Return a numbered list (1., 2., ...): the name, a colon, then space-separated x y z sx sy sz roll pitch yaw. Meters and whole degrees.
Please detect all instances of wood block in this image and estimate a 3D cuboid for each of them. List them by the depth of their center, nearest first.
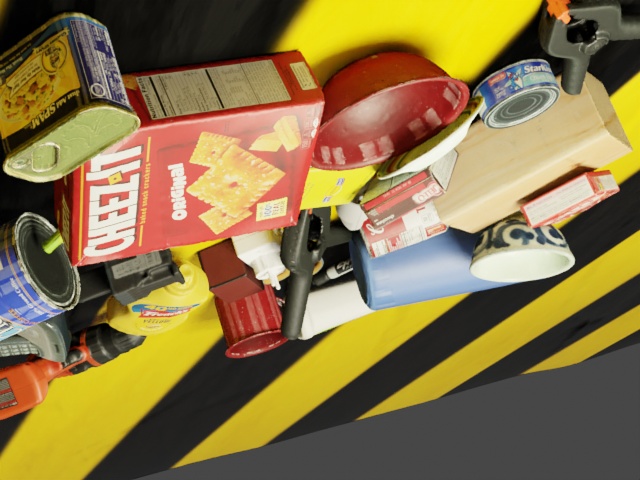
1. wood block: 0.224 -0.096 1.183 0.206 0.090 0.090 -29 158 26

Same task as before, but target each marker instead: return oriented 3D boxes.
1. marker: 0.040 0.034 1.470 0.121 0.020 0.020 -27 160 21

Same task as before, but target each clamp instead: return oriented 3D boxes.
1. clamp: 0.251 -0.191 1.020 0.171 0.039 0.120 10 135 -45
2. clamp: -0.008 0.002 1.241 0.036 0.164 0.210 20 147 17

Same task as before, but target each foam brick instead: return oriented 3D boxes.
1. foam brick: -0.106 0.038 1.287 0.051 0.053 0.078 -22 161 8

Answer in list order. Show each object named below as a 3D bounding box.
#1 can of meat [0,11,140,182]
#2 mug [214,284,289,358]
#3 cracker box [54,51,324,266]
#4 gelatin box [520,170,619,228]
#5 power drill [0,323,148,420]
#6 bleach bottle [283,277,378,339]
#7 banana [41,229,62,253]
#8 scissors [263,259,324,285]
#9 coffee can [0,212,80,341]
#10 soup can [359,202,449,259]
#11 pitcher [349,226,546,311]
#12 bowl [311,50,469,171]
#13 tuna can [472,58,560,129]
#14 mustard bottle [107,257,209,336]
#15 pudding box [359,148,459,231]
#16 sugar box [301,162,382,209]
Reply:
1. can of meat: -0.189 -0.103 0.770 0.102 0.084 0.057 -28 159 23
2. mug: -0.085 0.104 1.445 0.117 0.081 0.093 -4 156 -38
3. cracker box: -0.113 -0.067 0.910 0.213 0.072 0.164 -12 144 -22
4. gelatin box: 0.277 -0.045 1.183 0.089 0.030 0.073 -31 167 33
5. power drill: -0.320 0.154 1.305 0.185 0.057 0.187 -23 -178 24
6. bleach bottle: 0.077 0.074 1.537 0.250 0.068 0.103 -17 180 -12
7. banana: -0.180 -0.025 1.058 0.197 0.037 0.070 -4 147 -44
8. scissors: -0.042 0.019 1.355 0.096 0.016 0.201 -20 161 2
9. coffee can: -0.319 0.047 1.031 0.140 0.103 0.102 -24 161 13
10. soup can: 0.096 -0.026 1.286 0.102 0.068 0.068 -20 161 2
11. pitcher: 0.164 0.012 1.387 0.242 0.145 0.149 -13 145 -6
12. bowl: 0.053 -0.126 0.980 0.162 0.055 0.162 -19 163 -6
13. tuna can: 0.202 -0.149 1.099 0.086 0.034 0.086 -17 161 -6
14. mustard bottle: -0.181 0.062 1.238 0.096 0.058 0.192 3 161 -23
15. pudding box: 0.097 -0.064 1.141 0.090 0.039 0.113 -28 -162 26
16. sugar box: -0.035 -0.064 1.087 0.175 0.048 0.093 -11 159 -27
